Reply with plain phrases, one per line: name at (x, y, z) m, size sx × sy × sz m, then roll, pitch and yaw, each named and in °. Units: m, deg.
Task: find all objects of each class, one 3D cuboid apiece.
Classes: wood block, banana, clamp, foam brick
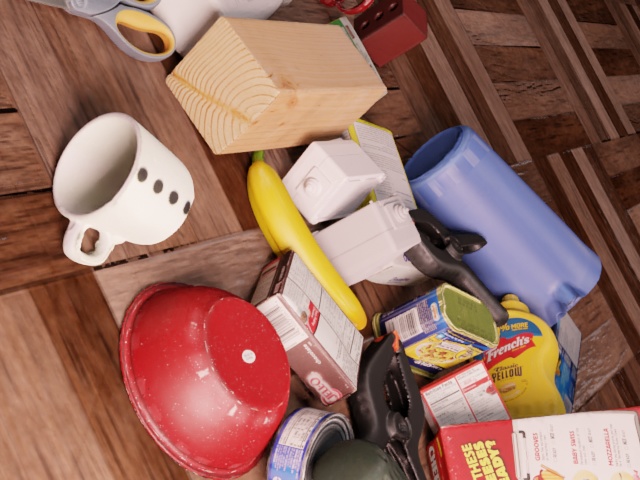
wood block at (-0.036, -0.147, 1.019) m, size 0.091 × 0.090 × 0.205 m, roll 55°, pitch 29°, yaw 11°
banana at (-0.017, 0.002, 0.984) m, size 0.198 × 0.037 × 0.069 m, roll 61°, pitch 31°, yaw 0°
clamp at (0.134, 0.024, 1.100) m, size 0.171 × 0.039 × 0.120 m, roll 21°, pitch 36°, yaw -41°
foam brick at (0.088, -0.263, 1.323) m, size 0.051 × 0.078 × 0.053 m, roll 39°, pitch 36°, yaw -34°
clamp at (0.054, 0.172, 0.946) m, size 0.164 × 0.036 × 0.210 m, roll 30°, pitch 46°, yaw -42°

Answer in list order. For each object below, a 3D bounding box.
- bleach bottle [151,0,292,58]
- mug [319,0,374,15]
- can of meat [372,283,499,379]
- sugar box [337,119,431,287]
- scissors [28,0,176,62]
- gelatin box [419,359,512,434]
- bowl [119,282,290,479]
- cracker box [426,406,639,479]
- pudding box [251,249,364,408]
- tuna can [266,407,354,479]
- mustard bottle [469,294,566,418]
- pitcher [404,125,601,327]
bleach bottle at (-0.081, -0.252, 1.081) m, size 0.102 × 0.068 × 0.250 m, roll 57°, pitch 28°, yaw -3°
mug at (0.029, -0.325, 1.284) m, size 0.093 × 0.082 × 0.117 m, roll -2°, pitch 66°, yaw -56°
can of meat at (0.116, 0.091, 1.061) m, size 0.101 × 0.084 × 0.057 m, roll 25°, pitch 45°, yaw -44°
sugar box at (0.062, -0.039, 1.130) m, size 0.093 × 0.048 × 0.176 m, roll 12°, pitch 59°, yaw -52°
scissors at (-0.198, -0.215, 0.902) m, size 0.201 × 0.016 × 0.096 m, roll 23°, pitch 64°, yaw -45°
gelatin box at (0.144, 0.172, 1.049) m, size 0.073 × 0.030 × 0.089 m, roll -25°, pitch 83°, yaw -15°
bowl at (-0.073, 0.095, 0.806) m, size 0.162 × 0.055 × 0.162 m, roll 35°, pitch 39°, yaw -35°
cracker box at (0.219, 0.247, 0.979) m, size 0.213 × 0.072 × 0.164 m, roll -4°, pitch 63°, yaw -11°
pudding box at (-0.010, 0.075, 0.921) m, size 0.113 × 0.039 × 0.090 m, roll 53°, pitch 19°, yaw -16°
tuna can at (-0.007, 0.173, 0.821) m, size 0.086 × 0.034 × 0.086 m, roll -24°, pitch 118°, yaw -58°
mustard bottle at (0.209, 0.133, 1.150) m, size 0.058 × 0.096 × 0.191 m, roll 54°, pitch 28°, yaw -34°
pitcher at (0.203, -0.017, 1.256) m, size 0.242 × 0.149 × 0.144 m, roll 46°, pitch 48°, yaw -17°
